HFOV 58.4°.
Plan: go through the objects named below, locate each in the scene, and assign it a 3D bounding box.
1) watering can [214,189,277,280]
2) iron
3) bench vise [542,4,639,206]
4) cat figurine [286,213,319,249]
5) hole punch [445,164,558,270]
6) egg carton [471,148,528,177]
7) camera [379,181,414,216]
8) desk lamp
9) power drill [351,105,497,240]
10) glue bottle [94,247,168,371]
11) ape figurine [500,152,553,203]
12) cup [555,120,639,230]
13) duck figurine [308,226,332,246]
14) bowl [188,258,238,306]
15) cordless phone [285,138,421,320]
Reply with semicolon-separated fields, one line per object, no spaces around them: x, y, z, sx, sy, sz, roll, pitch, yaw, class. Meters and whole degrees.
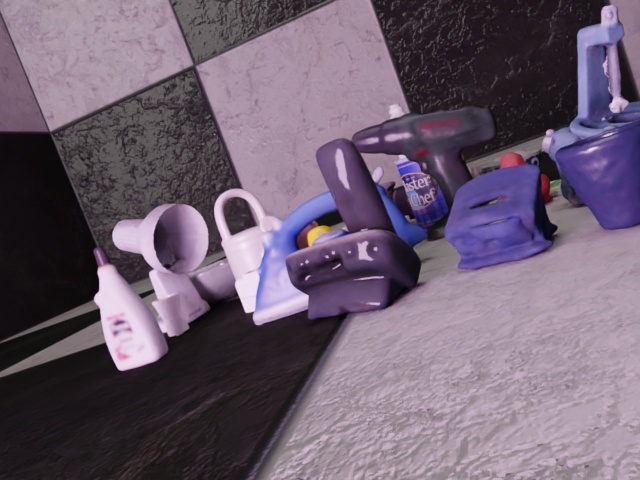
-0.114;0.001;0.995;0.172;0.194;0.101;-17;6;35;watering can
0.007;0.003;0.784;0.258;0.141;0.118;-22;5;-14;iron
0.331;-0.153;0.695;0.122;0.220;0.206;-24;6;-33;bench vise
-0.027;-0.003;1.131;0.067;0.118;0.128;-18;6;29;cat figurine
0.197;-0.027;0.630;0.108;0.091;0.101;-17;6;36;hole punch
0.413;-0.158;1.303;0.107;0.069;0.150;-22;5;-14;egg carton
0.171;-0.089;1.358;0.136;0.101;0.143;-17;6;38;camera
-0.281;0.051;1.018;0.202;0.213;0.118;-16;7;40;desk lamp
0.184;-0.113;0.929;0.229;0.208;0.076;-19;5;16;power drill
-0.275;0.091;0.790;0.078;0.173;0.037;-19;5;18;glue bottle
0.306;-0.092;0.882;0.076;0.092;0.077;-22;5;-17;ape figurine
0.304;-0.064;0.563;0.117;0.095;0.092;-18;5;23;cup
0.006;0.020;0.924;0.104;0.086;0.078;-17;6;37;duck figurine
-0.203;0.085;1.141;0.167;0.075;0.167;-20;5;2;bowl
0.019;-0.013;0.649;0.147;0.185;0.094;-17;6;32;cordless phone
